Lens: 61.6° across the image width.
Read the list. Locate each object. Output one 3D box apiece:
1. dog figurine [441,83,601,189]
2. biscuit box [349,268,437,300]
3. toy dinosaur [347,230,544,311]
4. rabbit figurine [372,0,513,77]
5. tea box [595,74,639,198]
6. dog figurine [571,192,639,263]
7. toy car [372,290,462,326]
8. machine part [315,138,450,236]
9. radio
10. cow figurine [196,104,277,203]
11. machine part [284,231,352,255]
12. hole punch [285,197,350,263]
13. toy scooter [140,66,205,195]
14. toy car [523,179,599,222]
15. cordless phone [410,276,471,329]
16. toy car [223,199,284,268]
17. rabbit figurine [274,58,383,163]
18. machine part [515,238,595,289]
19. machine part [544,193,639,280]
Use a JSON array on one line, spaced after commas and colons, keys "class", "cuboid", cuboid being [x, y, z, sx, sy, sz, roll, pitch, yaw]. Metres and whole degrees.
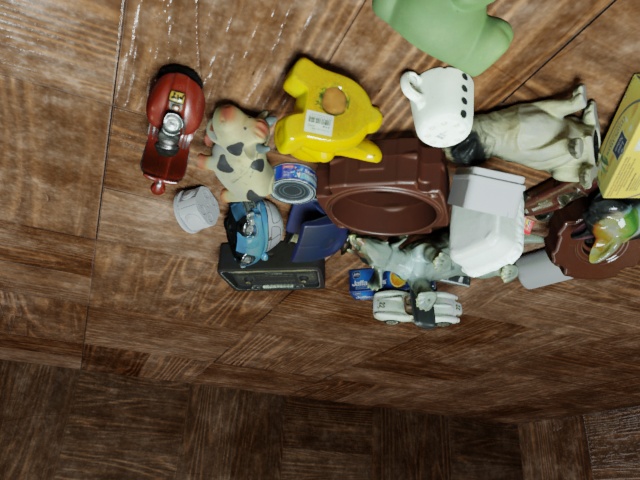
[{"class": "dog figurine", "cuboid": [0.289, -0.135, 0.773, 0.191, 0.121, 0.172, 0, 154, 39]}, {"class": "biscuit box", "cuboid": [0.171, 0.100, 1.271, 0.203, 0.063, 0.059, -6, 151, 16]}, {"class": "toy dinosaur", "cuboid": [0.242, 0.028, 1.049, 0.405, 0.192, 0.131, -8, 113, -21]}, {"class": "rabbit figurine", "cuboid": [0.135, -0.274, 0.509, 0.159, 0.121, 0.170, 21, 131, -19]}, {"class": "tea box", "cuboid": [0.451, -0.136, 0.728, 0.098, 0.068, 0.169, 2, 142, 4]}, {"class": "dog figurine", "cuboid": [0.524, -0.024, 0.850, 0.219, 0.108, 0.191, -31, 121, 19]}, {"class": "toy car", "cuboid": [0.220, 0.153, 1.216, 0.202, 0.073, 0.056, 1, 152, 3]}, {"class": "machine part", "cuboid": [0.105, -0.077, 0.871, 0.201, 0.087, 0.201, -1, 160, 18]}, {"class": "radio", "cuboid": [-0.102, 0.061, 1.208, 0.230, 0.073, 0.131, -1, 153, 9]}, {"class": "cow figurine", "cuboid": [-0.117, -0.128, 0.822, 0.127, 0.085, 0.194, 3, 152, 13]}, {"class": "machine part", "cuboid": [-0.002, -0.003, 1.112, 0.139, 0.039, 0.084, 10, 144, -10]}, {"class": "hole punch", "cuboid": [0.000, -0.017, 1.005, 0.116, 0.092, 0.142, 7, 134, -13]}, {"class": "toy scooter", "cuboid": [-0.210, -0.142, 0.747, 0.075, 0.135, 0.184, 13, 150, -16]}, {"class": "toy car", "cuboid": [0.407, -0.081, 0.898, 0.089, 0.053, 0.202, 16, 150, -29]}, {"class": "cordless phone", "cuboid": [0.252, 0.105, 1.137, 0.146, 0.184, 0.088, 14, 147, -20]}, {"class": "toy car", "cuboid": [-0.122, -0.028, 1.022, 0.103, 0.109, 0.161, -12, 147, -23]}, {"class": "rabbit figurine", "cuboid": [0.009, -0.160, 0.747, 0.162, 0.122, 0.173, 1, 169, -17]}, {"class": "machine part", "cuboid": [0.499, 0.046, 1.111, 0.079, 0.079, 0.243, 24, 148, -36]}, {"class": "machine part", "cuboid": [0.498, -0.003, 0.966, 0.179, 0.056, 0.179, 3, 127, 4]}]
